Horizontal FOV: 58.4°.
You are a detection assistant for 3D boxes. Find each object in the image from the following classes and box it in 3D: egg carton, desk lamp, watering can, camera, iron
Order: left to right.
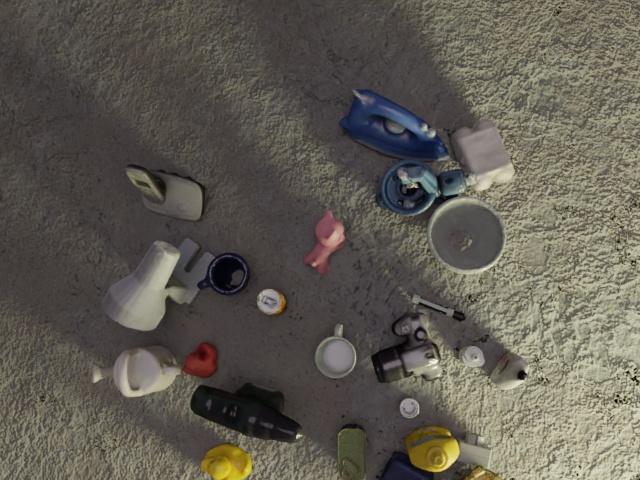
[{"bbox_3d":[-0.380,0.274,1.182,0.173,0.194,0.101,-24,80,0],"label":"watering can"},{"bbox_3d":[-0.332,0.084,1.198,0.118,0.213,0.203,34,85,9],"label":"desk lamp"},{"bbox_3d":[0.174,-0.254,1.250,0.258,0.141,0.119,25,84,8],"label":"iron"},{"bbox_3d":[0.174,0.235,1.195,0.137,0.101,0.143,-18,80,1],"label":"camera"},{"bbox_3d":[0.356,-0.187,1.263,0.107,0.069,0.150,-21,80,1],"label":"egg carton"}]

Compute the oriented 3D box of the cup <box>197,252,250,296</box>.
[{"bbox_3d":[-0.202,0.084,1.249,0.117,0.095,0.091,-24,80,0],"label":"cup"}]

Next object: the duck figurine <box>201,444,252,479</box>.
[{"bbox_3d":[-0.198,0.472,1.193,0.104,0.086,0.077,8,82,6],"label":"duck figurine"}]

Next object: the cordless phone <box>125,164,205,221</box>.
[{"bbox_3d":[-0.334,-0.110,1.242,0.147,0.185,0.094,11,82,6],"label":"cordless phone"}]

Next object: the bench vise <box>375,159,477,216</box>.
[{"bbox_3d":[0.218,-0.130,1.188,0.207,0.220,0.121,-27,80,0],"label":"bench vise"}]

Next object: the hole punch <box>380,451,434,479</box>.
[{"bbox_3d":[0.175,0.501,1.159,0.108,0.091,0.101,28,84,8],"label":"hole punch"}]

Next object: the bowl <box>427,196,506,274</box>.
[{"bbox_3d":[0.310,-0.006,1.236,0.167,0.075,0.167,-1,81,4],"label":"bowl"}]

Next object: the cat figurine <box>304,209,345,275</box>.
[{"bbox_3d":[0.011,0.004,1.234,0.067,0.118,0.128,27,84,8],"label":"cat figurine"}]

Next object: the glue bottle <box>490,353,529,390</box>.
[{"bbox_3d":[0.386,0.264,1.138,0.037,0.173,0.078,32,85,9],"label":"glue bottle"}]

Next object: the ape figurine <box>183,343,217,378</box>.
[{"bbox_3d":[-0.261,0.262,1.227,0.078,0.092,0.076,-28,80,0],"label":"ape figurine"}]

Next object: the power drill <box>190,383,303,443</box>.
[{"bbox_3d":[-0.134,0.342,1.146,0.229,0.208,0.076,13,82,6],"label":"power drill"}]
